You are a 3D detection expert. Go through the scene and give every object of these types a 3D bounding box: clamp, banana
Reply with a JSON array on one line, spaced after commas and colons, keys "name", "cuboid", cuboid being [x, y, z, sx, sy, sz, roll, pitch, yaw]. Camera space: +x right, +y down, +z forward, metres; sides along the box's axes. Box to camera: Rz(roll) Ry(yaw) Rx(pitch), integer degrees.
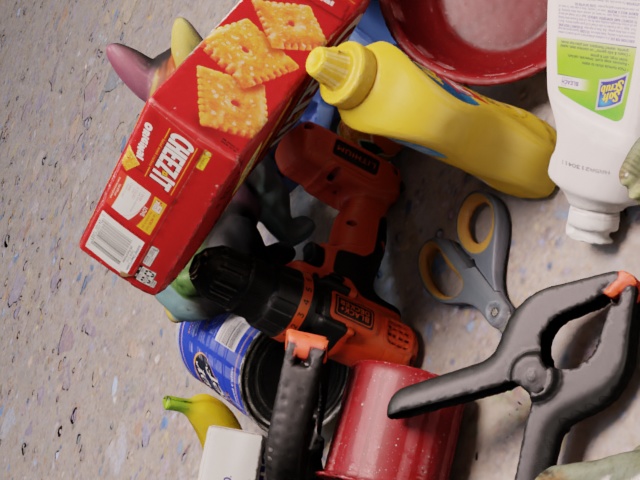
[{"name": "clamp", "cuboid": [0.120, 0.081, 0.636, 0.120, 0.039, 0.171, 35, 92, 24]}, {"name": "clamp", "cuboid": [-0.020, 0.157, 0.734, 0.164, 0.036, 0.210, -69, -13, -51]}, {"name": "banana", "cuboid": [-0.092, 0.206, 0.912, 0.037, 0.069, 0.198, -138, 40, -60]}]

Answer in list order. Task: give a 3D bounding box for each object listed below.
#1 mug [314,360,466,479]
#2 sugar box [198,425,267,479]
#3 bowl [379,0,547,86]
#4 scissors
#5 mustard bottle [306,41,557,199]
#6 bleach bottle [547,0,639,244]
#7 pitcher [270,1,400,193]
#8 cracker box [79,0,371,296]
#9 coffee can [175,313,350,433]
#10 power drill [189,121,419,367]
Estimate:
[{"name": "mug", "cuboid": [0.051, 0.133, 0.728, 0.117, 0.093, 0.081, 82, -157, -73]}, {"name": "sugar box", "cuboid": [-0.056, 0.194, 0.805, 0.176, 0.048, 0.093, 74, -154, -77]}, {"name": "bowl", "cuboid": [0.124, -0.183, 0.758, 0.162, 0.055, 0.162, -1, 85, 17]}, {"name": "scissors", "cuboid": [0.126, 0.030, 0.720, 0.096, 0.016, 0.202, -66, 30, 9]}, {"name": "mustard bottle", "cuboid": [0.069, -0.083, 0.695, 0.096, 0.191, 0.058, 43, 110, 51]}, {"name": "bleach bottle", "cuboid": [0.174, -0.124, 0.635, 0.103, 0.067, 0.251, 24, 113, 52]}, {"name": "pitcher", "cuboid": [-0.031, -0.139, 0.975, 0.243, 0.149, 0.144, -35, 9, 41]}, {"name": "cracker box", "cuboid": [-0.059, -0.083, 0.720, 0.213, 0.072, 0.164, -56, 3, -42]}, {"name": "coffee can", "cuboid": [-0.048, 0.092, 0.886, 0.140, 0.102, 0.103, 20, 91, 60]}, {"name": "power drill", "cuboid": [-0.005, 0.001, 0.807, 0.057, 0.184, 0.187, -39, 33, 43]}]
